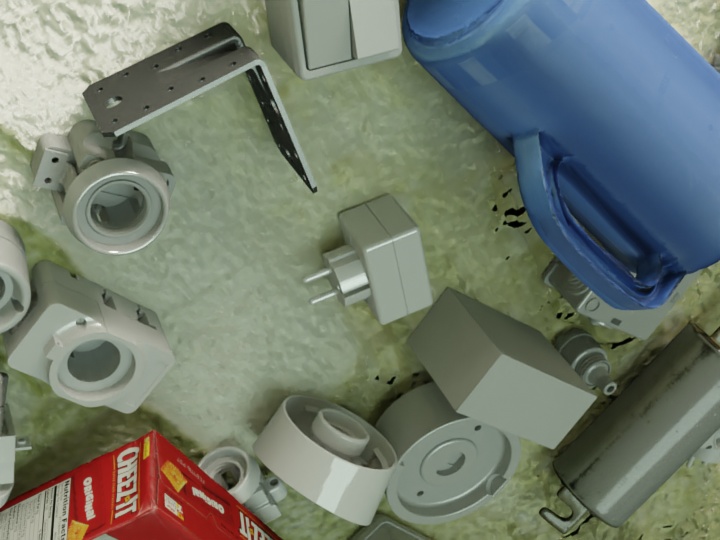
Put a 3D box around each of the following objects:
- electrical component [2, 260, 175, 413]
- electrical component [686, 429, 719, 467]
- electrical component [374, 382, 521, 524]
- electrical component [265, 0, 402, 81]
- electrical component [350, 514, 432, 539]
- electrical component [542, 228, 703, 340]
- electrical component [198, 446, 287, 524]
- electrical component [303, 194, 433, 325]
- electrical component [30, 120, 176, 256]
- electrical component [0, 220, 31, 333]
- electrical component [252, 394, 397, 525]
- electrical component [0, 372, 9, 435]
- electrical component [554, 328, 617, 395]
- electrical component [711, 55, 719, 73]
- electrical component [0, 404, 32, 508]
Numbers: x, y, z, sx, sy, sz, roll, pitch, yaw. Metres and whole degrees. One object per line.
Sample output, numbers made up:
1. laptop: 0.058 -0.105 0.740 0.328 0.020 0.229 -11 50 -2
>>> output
1. electrical component: -0.163 0.044 0.646 0.089 0.055 0.050 31 105 -38
2. electrical component: 0.311 0.144 0.951 0.077 0.044 0.079 -2 123 -25
3. electrical component: 0.059 0.131 0.809 0.108 0.060 0.108 -12 129 -16
4. electrical component: -0.015 -0.147 0.583 0.062 0.061 0.096 -17 128 -14
5. electrical component: 0.022 0.270 0.891 0.108 0.056 0.109 -46 129 9
6. electrical component: 0.199 -0.002 0.794 0.100 0.048 0.099 21 111 -35
7. electrical component: -0.090 0.158 0.768 0.066 0.048 0.055 -27 137 -7
8. electrical component: 0.000 0.000 0.700 0.077 0.047 0.065 -22 129 -11
9. electrical component: -0.138 -0.044 0.596 0.078 0.057 0.058 12 116 -32
10. electrical component: -0.213 0.004 0.600 0.055 0.047 0.055 -13 127 -18
11. electrical component: -0.025 0.133 0.750 0.099 0.099 0.064 20 106 -34
12. electrical component: -0.239 0.057 0.621 0.066 0.047 0.076 7 84 -11
13. electrical component: 0.176 0.073 0.826 0.035 0.061 0.035 -13 126 -18
14. electrical component: 0.254 -0.120 0.745 0.040 0.040 0.078 -2 103 -24
15. electrical component: -0.240 0.118 0.668 0.066 0.048 0.055 -2 115 -25
